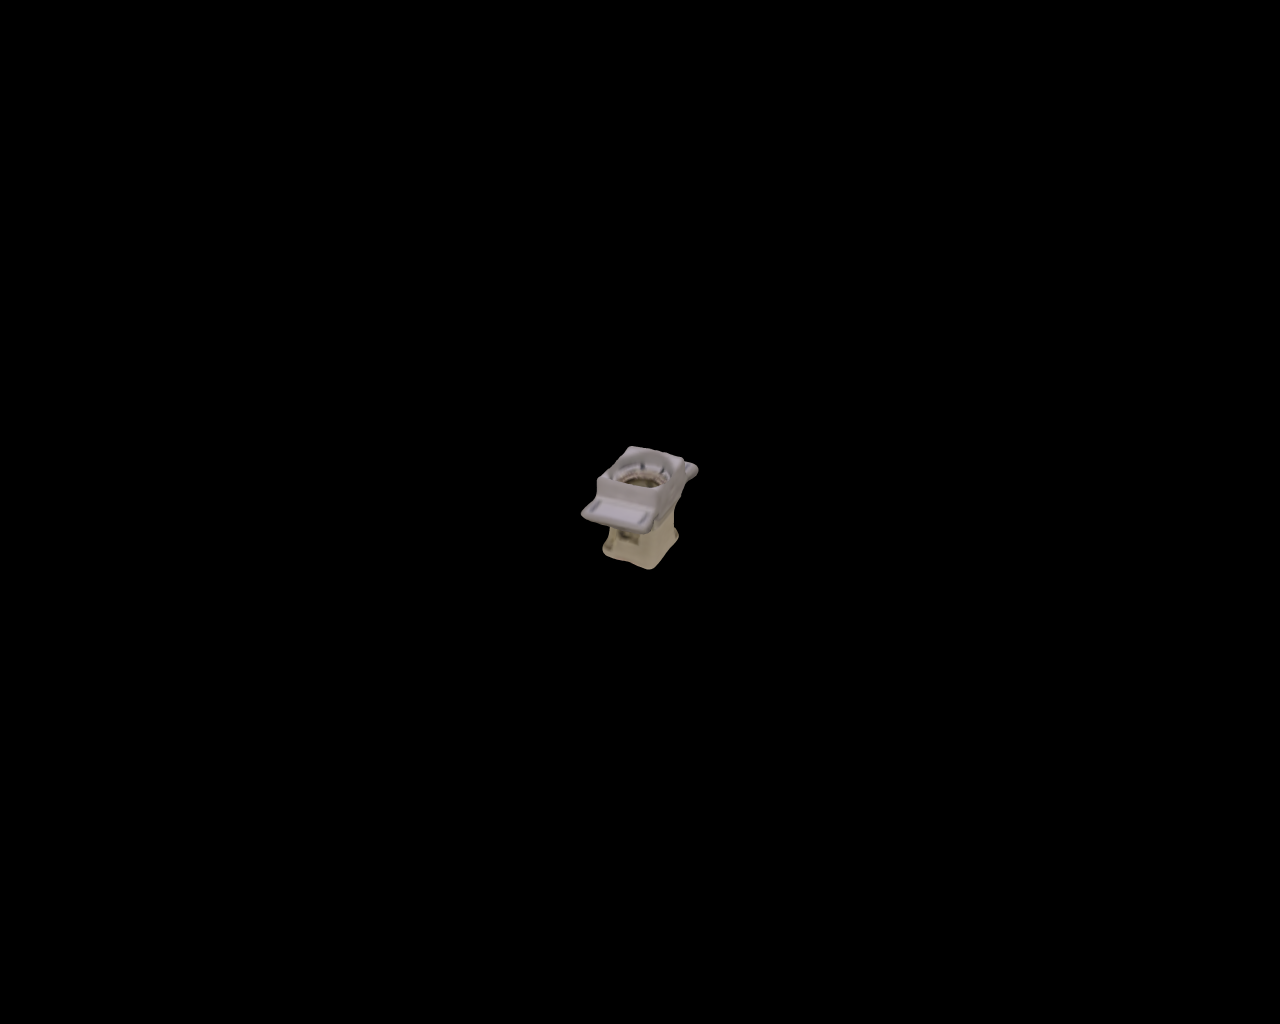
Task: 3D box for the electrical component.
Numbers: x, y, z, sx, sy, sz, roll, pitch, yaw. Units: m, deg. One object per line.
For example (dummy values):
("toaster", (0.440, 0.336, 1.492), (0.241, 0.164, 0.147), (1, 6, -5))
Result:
("electrical component", (0.001, -0.003, 0.650), (0.042, 0.063, 0.081), (16, 37, 22))
